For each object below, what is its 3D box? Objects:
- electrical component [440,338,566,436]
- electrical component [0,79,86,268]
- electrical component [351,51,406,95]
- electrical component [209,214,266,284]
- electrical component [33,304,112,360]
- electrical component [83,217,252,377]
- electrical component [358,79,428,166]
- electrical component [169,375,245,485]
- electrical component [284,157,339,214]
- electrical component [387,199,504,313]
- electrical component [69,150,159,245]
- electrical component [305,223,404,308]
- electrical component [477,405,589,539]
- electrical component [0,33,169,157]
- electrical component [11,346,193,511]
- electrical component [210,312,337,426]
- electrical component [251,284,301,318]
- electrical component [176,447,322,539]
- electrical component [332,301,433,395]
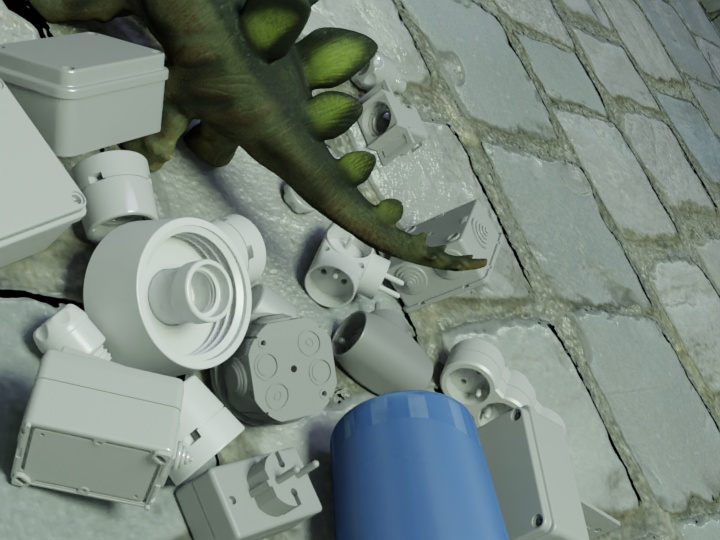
[{"bbox_3d":[0.134,0.115,0.979,0.138,0.052,0.073,47,32,-11],"label":"electrical component"},{"bbox_3d":[-0.241,-0.054,0.650,0.108,0.056,0.109,54,32,1],"label":"electrical component"},{"bbox_3d":[0.023,-0.207,1.152,0.062,0.043,0.043,20,45,-44],"label":"electrical component"},{"bbox_3d":[-0.105,-0.010,0.787,0.047,0.055,0.055,-21,77,-54],"label":"electrical component"},{"bbox_3d":[-0.170,0.053,0.661,0.061,0.035,0.035,51,32,-9],"label":"electrical component"},{"bbox_3d":[-0.118,0.017,0.703,0.108,0.060,0.108,13,73,-49],"label":"electrical component"},{"bbox_3d":[0.034,-0.150,1.112,0.064,0.042,0.081,10,53,-51],"label":"electrical component"},{"bbox_3d":[-0.109,0.100,0.678,0.047,0.055,0.055,50,32,2],"label":"electrical component"},{"bbox_3d":[-0.037,-0.076,0.931,0.035,0.061,0.035,33,37,-30],"label":"electrical component"},{"bbox_3d":[0.076,-0.015,0.986,0.048,0.100,0.099,57,30,-18],"label":"electrical component"},{"bbox_3d":[-0.168,-0.048,0.742,0.055,0.055,0.047,7,58,-50],"label":"electrical component"},{"bbox_3d":[0.000,0.000,0.910,0.079,0.044,0.077,26,36,-3],"label":"electrical component"},{"bbox_3d":[0.111,0.178,0.836,0.056,0.109,0.108,31,38,-36],"label":"electrical component"},{"bbox_3d":[-0.195,-0.124,0.744,0.078,0.057,0.113,19,24,21],"label":"electrical component"},{"bbox_3d":[-0.141,0.089,0.610,0.096,0.061,0.061,15,44,-14],"label":"electrical component"},{"bbox_3d":[-0.059,0.069,0.750,0.080,0.051,0.080,4,83,-35],"label":"electrical component"},{"bbox_3d":[-0.061,0.044,0.805,0.078,0.040,0.040,39,35,-23],"label":"electrical component"},{"bbox_3d":[-0.058,0.139,0.684,0.083,0.076,0.047,-3,62,-53],"label":"electrical component"},{"bbox_3d":[0.019,0.059,0.892,0.077,0.043,0.079,37,35,-25],"label":"electrical component"}]
